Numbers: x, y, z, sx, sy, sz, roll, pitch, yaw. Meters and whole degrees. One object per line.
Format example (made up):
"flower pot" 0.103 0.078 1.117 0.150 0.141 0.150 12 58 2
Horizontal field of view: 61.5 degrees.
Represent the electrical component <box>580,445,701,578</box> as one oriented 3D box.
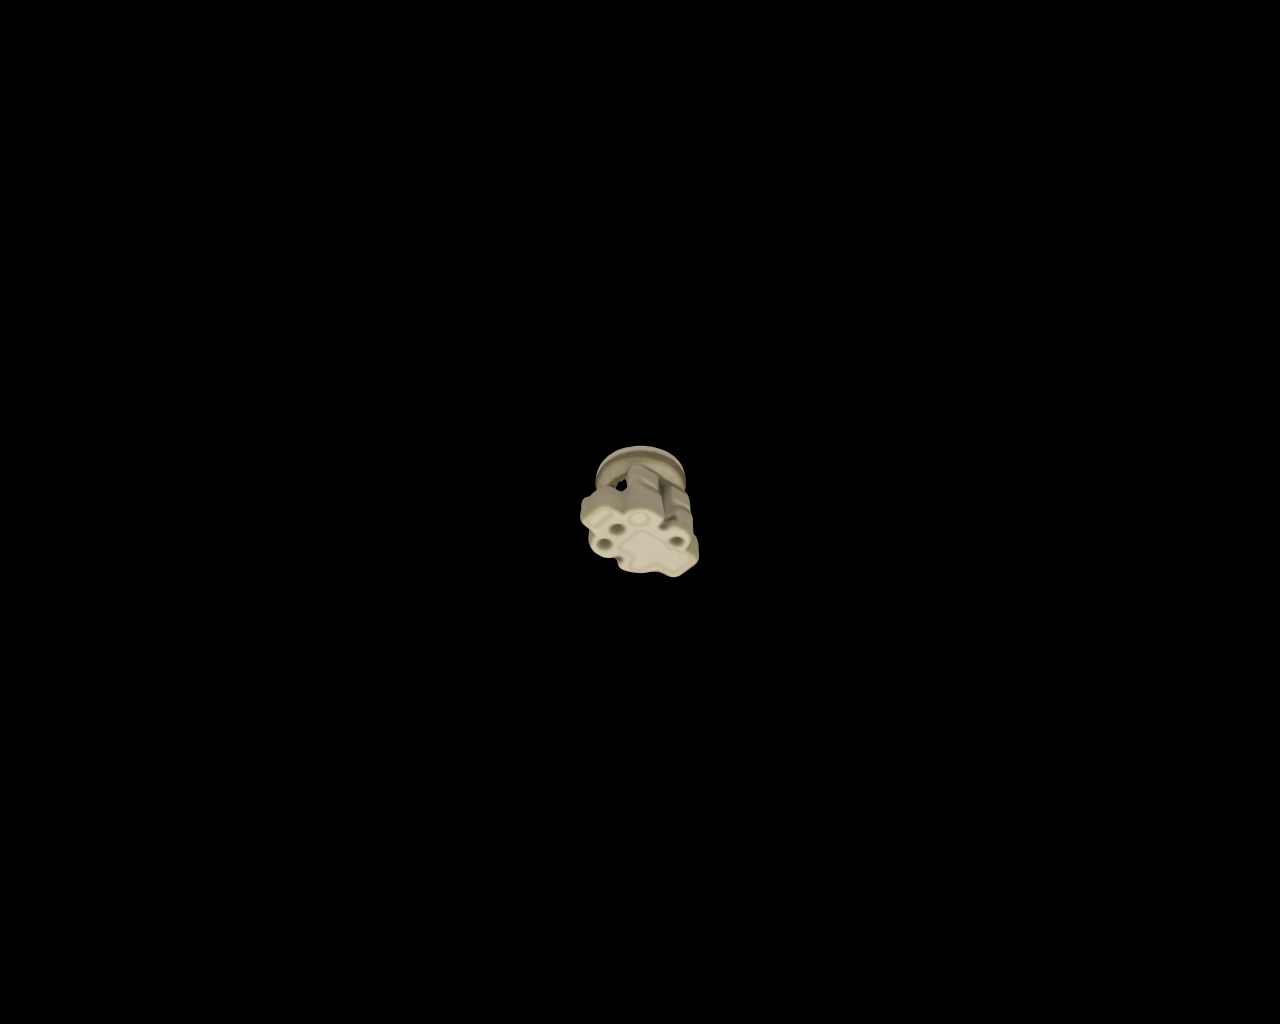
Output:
"electrical component" 0.001 -0.003 0.650 0.078 0.057 0.058 31 -50 -30
